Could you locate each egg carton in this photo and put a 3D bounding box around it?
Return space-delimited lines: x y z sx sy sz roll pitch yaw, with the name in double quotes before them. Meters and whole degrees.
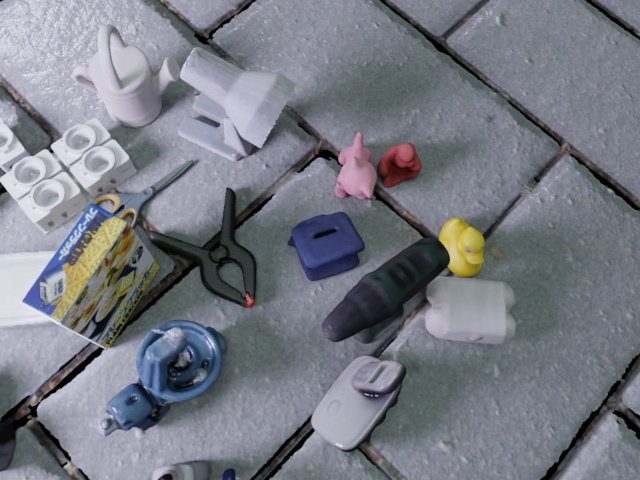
"egg carton" 0.247 0.116 0.944 0.150 0.069 0.107 4 70 -3

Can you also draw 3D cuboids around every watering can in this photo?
"watering can" -0.329 -0.286 0.975 0.173 0.194 0.101 -21 73 -11

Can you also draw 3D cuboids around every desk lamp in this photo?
"desk lamp" -0.145 -0.220 0.955 0.203 0.213 0.118 24 71 4

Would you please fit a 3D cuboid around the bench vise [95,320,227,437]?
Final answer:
"bench vise" -0.219 0.197 0.800 0.121 0.220 0.207 28 71 6

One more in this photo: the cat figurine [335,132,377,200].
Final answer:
"cat figurine" 0.065 -0.123 0.988 0.067 0.118 0.128 5 70 -2

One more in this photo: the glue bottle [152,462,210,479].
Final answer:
"glue bottle" -0.198 0.325 0.782 0.078 0.173 0.037 -10 72 -7

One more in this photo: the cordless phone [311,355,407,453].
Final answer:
"cordless phone" 0.061 0.232 0.828 0.094 0.185 0.148 35 72 8

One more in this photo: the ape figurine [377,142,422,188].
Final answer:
"ape figurine" 0.145 -0.141 1.014 0.078 0.092 0.076 15 70 1

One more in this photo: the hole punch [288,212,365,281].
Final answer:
"hole punch" 0.009 0.003 0.954 0.109 0.091 0.101 -20 73 -11

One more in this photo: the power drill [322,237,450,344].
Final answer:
"power drill" 0.090 0.092 0.866 0.230 0.208 0.075 -38 77 -15

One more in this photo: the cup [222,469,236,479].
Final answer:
"cup" -0.127 0.385 0.808 0.091 0.095 0.118 0 71 -4

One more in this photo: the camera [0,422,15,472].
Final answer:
"camera" -0.520 0.260 0.819 0.143 0.101 0.137 7 70 -2

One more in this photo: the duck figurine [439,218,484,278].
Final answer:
"duck figurine" 0.249 0.005 0.974 0.077 0.086 0.104 -13 72 -8
